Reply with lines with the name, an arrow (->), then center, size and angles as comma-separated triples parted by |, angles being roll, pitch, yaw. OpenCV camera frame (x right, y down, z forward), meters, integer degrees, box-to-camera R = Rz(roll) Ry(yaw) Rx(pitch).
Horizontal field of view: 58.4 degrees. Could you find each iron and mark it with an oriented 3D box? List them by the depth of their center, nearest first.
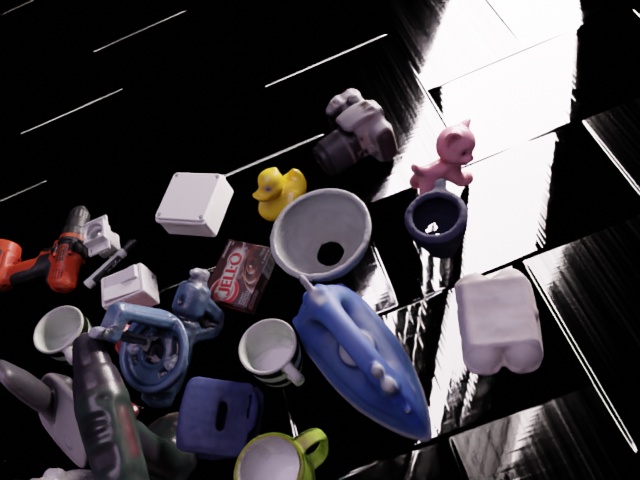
iron -> 0.055, 0.152, 0.772 | 0.119, 0.142, 0.257 | -39, 55, -7

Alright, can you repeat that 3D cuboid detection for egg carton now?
egg carton -> 0.242, 0.111, 0.779 | 0.107, 0.070, 0.150 | -9, 57, 14

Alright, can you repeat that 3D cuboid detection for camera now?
camera -> 0.045, -0.189, 1.017 | 0.137, 0.101, 0.142 | -35, 54, -5

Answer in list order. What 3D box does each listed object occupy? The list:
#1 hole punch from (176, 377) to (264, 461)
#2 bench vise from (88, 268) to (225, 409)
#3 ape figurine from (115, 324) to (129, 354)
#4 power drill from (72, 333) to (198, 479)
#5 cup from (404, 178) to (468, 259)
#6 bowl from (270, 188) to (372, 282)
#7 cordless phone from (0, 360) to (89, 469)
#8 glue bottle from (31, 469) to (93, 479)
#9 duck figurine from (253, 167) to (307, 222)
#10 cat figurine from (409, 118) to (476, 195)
hole punch -> -0.138, 0.250, 0.807 | 0.101, 0.091, 0.108 | -6, 57, 16
bench vise -> -0.245, 0.123, 0.845 | 0.121, 0.220, 0.207 | -2, 58, 18
ape figurine -> -0.297, 0.163, 0.916 | 0.077, 0.092, 0.076 | -9, 57, 14
power drill -> -0.252, 0.255, 0.771 | 0.075, 0.209, 0.229 | -27, 54, 1
cup -> 0.182, -0.025, 0.870 | 0.091, 0.095, 0.118 | 1, 59, 20
bowl -> 0.008, 0.003, 0.924 | 0.167, 0.075, 0.167 | -9, 57, 14
cordless phone -> -0.397, 0.248, 0.839 | 0.147, 0.185, 0.094 | 26, 70, 31
glue bottle -> -0.351, 0.342, 0.771 | 0.037, 0.173, 0.078 | -7, 57, 15
duck figurine -> -0.075, -0.094, 1.007 | 0.105, 0.086, 0.077 | -46, 56, -12
cat figurine -> 0.200, -0.133, 0.918 | 0.128, 0.118, 0.067 | -30, 54, -1
